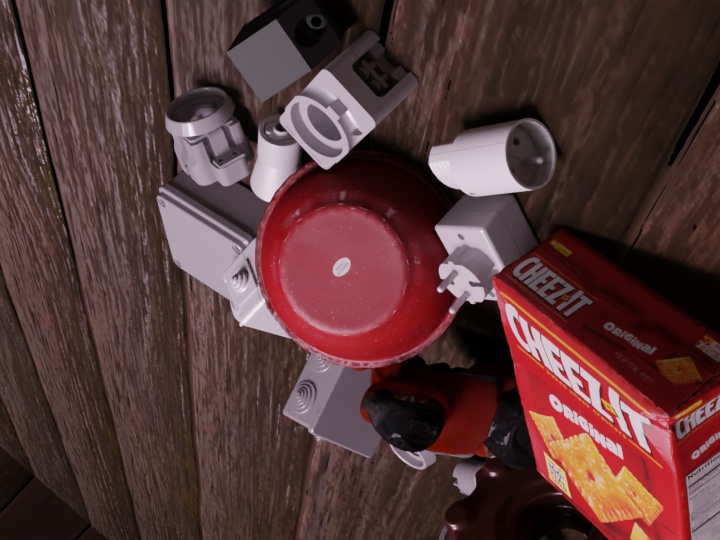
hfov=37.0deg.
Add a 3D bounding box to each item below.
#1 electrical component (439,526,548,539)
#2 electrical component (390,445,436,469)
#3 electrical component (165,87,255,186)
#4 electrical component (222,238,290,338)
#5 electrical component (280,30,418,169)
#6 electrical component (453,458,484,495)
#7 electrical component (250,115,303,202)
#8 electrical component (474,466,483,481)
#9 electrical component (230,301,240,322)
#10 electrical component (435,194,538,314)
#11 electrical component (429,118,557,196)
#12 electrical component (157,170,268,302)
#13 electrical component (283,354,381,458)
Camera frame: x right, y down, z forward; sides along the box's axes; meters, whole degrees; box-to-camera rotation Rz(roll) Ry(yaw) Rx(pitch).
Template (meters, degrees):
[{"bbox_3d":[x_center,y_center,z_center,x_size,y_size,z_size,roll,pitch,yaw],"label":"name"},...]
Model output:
[{"bbox_3d":[0.126,0.264,1.015,0.108,0.108,0.060,15,135,43],"label":"electrical component"},{"bbox_3d":[0.060,0.149,0.992,0.066,0.055,0.048,50,152,-13],"label":"electrical component"},{"bbox_3d":[-0.123,-0.110,0.868,0.078,0.058,0.057,41,156,46],"label":"electrical component"},{"bbox_3d":[-0.067,0.013,0.912,0.096,0.061,0.061,20,-145,-43],"label":"electrical component"},{"bbox_3d":[-0.012,-0.110,0.724,0.050,0.055,0.089,47,152,-6],"label":"electrical component"},{"bbox_3d":[0.114,0.196,1.005,0.040,0.040,0.046,53,157,-17],"label":"electrical component"},{"bbox_3d":[-0.063,-0.089,0.840,0.044,0.044,0.065,34,146,18],"label":"electrical component"},{"bbox_3d":[0.128,0.176,0.950,0.040,0.046,0.040,32,150,21],"label":"electrical component"},{"bbox_3d":[-0.106,0.024,1.048,0.045,0.045,0.055,30,150,25],"label":"electrical component"},{"bbox_3d":[0.080,-0.003,0.730,0.047,0.076,0.065,6,134,50],"label":"electrical component"},{"bbox_3d":[0.079,-0.068,0.676,0.081,0.043,0.043,-2,128,54],"label":"electrical component"},{"bbox_3d":[-0.122,-0.030,0.983,0.109,0.056,0.108,31,150,22],"label":"electrical component"},{"bbox_3d":[-0.012,0.111,0.974,0.048,0.099,0.100,20,172,45],"label":"electrical component"}]
